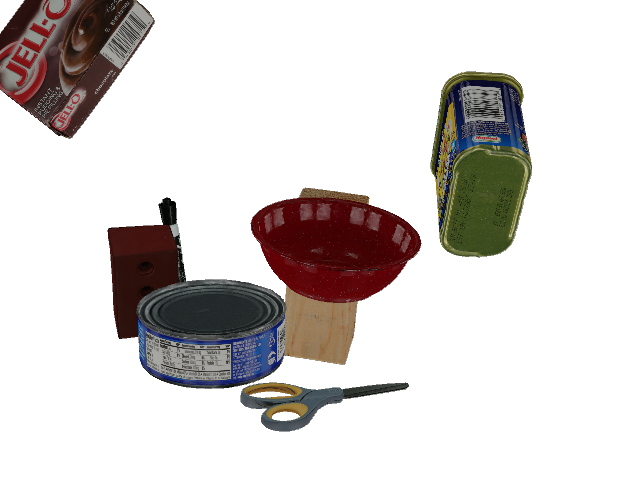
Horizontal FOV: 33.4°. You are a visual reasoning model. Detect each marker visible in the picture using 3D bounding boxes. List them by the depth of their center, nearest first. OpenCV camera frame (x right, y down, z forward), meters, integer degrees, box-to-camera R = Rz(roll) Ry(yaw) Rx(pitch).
[{"bbox_3d":[-0.162,0.011,1.177,0.020,0.121,0.020,-4,22,2],"label":"marker"}]

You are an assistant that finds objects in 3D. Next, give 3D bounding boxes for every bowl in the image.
[{"bbox_3d":[0.012,0.014,1.013,0.162,0.055,0.162,5,24,-3],"label":"bowl"}]

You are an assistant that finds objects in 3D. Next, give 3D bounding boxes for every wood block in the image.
[{"bbox_3d":[0.005,0.046,1.400,0.090,0.206,0.090,8,23,6],"label":"wood block"}]

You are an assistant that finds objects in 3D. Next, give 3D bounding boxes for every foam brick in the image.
[{"bbox_3d":[-0.145,0.033,0.877,0.053,0.078,0.051,-6,26,-13],"label":"foam brick"}]

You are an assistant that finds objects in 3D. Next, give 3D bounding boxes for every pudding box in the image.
[{"bbox_3d":[-0.190,-0.145,0.795,0.090,0.113,0.039,35,-3,26],"label":"pudding box"}]

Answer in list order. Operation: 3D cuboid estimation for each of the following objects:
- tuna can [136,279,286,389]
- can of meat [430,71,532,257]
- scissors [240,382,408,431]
[{"bbox_3d":[-0.062,0.053,0.617,0.086,0.034,0.086,1,19,0],"label":"tuna can"},{"bbox_3d":[0.110,-0.051,0.738,0.057,0.102,0.084,4,44,-1],"label":"can of meat"},{"bbox_3d":[0.011,0.185,1.203,0.201,0.016,0.096,2,23,-9],"label":"scissors"}]
